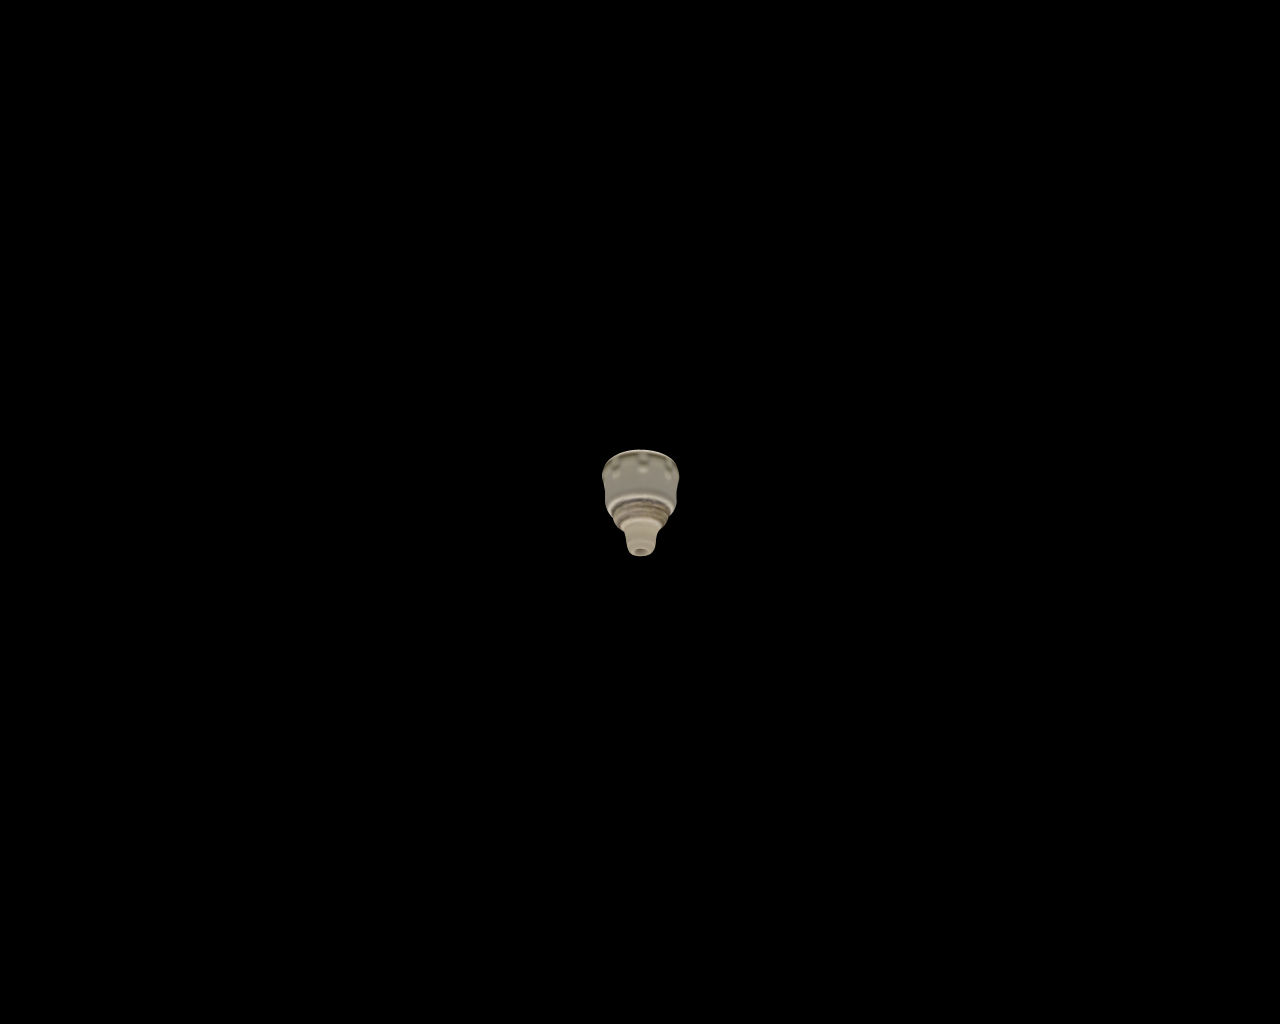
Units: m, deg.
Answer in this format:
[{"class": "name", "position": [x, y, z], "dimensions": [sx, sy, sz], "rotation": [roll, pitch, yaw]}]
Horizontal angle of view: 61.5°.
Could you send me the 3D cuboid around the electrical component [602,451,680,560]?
[{"class": "electrical component", "position": [0.001, -0.003, 0.650], "dimensions": [0.048, 0.062, 0.048], "rotation": [0, -27, 0]}]
